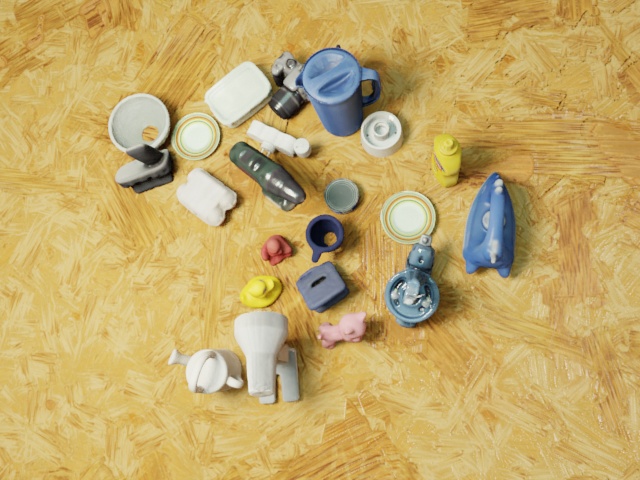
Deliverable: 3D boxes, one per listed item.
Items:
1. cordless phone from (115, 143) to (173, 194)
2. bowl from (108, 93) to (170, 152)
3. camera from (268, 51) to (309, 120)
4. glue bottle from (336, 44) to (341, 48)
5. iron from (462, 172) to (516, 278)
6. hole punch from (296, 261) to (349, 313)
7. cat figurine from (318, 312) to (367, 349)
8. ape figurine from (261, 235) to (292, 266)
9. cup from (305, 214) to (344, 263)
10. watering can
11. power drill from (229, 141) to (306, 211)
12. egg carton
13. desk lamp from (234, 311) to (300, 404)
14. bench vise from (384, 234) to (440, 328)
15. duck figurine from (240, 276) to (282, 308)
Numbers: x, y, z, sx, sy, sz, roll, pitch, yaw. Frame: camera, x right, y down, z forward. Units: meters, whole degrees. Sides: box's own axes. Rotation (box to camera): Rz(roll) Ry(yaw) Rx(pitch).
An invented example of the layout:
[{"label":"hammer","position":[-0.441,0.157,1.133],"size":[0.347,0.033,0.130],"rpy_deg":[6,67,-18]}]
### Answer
[{"label":"cordless phone","position":[-0.460,-0.194,1.432],"size":[0.147,0.185,0.094],"rpy_deg":[-23,77,4]},{"label":"bowl","position":[-0.463,-0.295,1.508],"size":[0.167,0.075,0.167],"rpy_deg":[-2,79,8]},{"label":"camera","position":[-0.079,-0.388,1.455],"size":[0.143,0.101,0.137],"rpy_deg":[42,88,14]},{"label":"glue bottle","position":[0.053,-0.430,1.406],"size":[0.037,0.173,0.078],"rpy_deg":[27,84,13]},{"label":"iron","position":[0.394,-0.050,1.300],"size":[0.118,0.141,0.258],"rpy_deg":[5,80,10]},{"label":"hole punch","position":[0.001,0.110,1.354],"size":[0.108,0.091,0.101],"rpy_deg":[-34,76,1]},{"label":"cat figurine","position":[0.054,0.207,1.314],"size":[0.127,0.118,0.067],"rpy_deg":[-17,77,5]},{"label":"ape figurine","position":[-0.108,0.020,1.387],"size":[0.077,0.092,0.076],"rpy_deg":[6,80,10]},{"label":"cup","position":[0.013,0.005,1.370],"size":[0.091,0.095,0.118],"rpy_deg":[19,83,12]},{"label":"watering can","position":[-0.260,0.299,1.304],"size":[0.172,0.194,0.101],"rpy_deg":[-2,79,8]},{"label":"power drill","position":[-0.107,-0.138,1.357],"size":[0.229,0.208,0.076],"rpy_deg":[37,87,13]},{"label":"egg carton","position":[-0.287,-0.108,1.449],"size":[0.150,0.069,0.107],"rpy_deg":[35,86,13]},{"label":"desk lamp","position":[-0.114,0.267,1.278],"size":[0.118,0.214,0.203],"rpy_deg":[-8,78,7]},{"label":"bench vise","position":[0.200,0.085,1.263],"size":[0.121,0.220,0.207],"rpy_deg":[-4,79,8]},{"label":"duck figurine","position":[-0.148,0.121,1.377],"size":[0.104,0.086,0.077],"rpy_deg":[-25,77,3]}]
